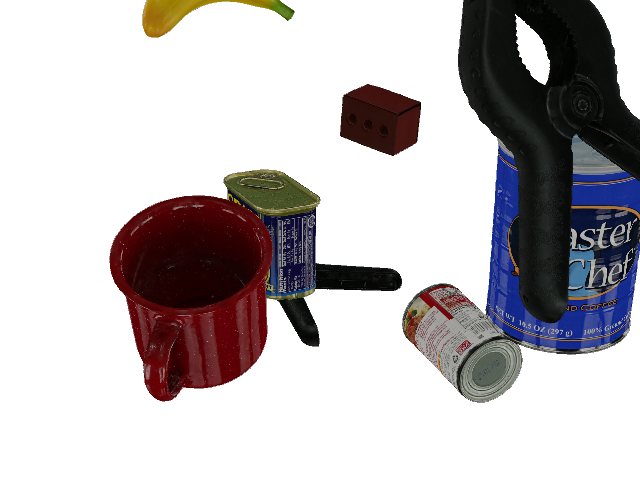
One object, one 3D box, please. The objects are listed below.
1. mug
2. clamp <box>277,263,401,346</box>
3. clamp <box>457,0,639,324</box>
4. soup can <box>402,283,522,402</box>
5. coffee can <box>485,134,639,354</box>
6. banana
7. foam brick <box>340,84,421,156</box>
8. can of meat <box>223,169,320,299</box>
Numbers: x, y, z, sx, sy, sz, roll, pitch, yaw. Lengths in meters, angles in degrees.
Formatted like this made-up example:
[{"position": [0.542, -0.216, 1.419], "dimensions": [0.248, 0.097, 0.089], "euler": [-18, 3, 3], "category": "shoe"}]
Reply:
[{"position": [-0.076, 0.042, 0.627], "dimensions": [0.093, 0.117, 0.081], "euler": [9, -43, 8], "category": "mug"}, {"position": [-0.037, 0.048, 1.180], "dimensions": [0.210, 0.036, 0.164], "euler": [17, 31, 26], "category": "clamp"}, {"position": [0.107, -0.050, 0.496], "dimensions": [0.120, 0.171, 0.039], "euler": [-40, 8, -25], "category": "clamp"}, {"position": [0.128, 0.092, 0.969], "dimensions": [0.068, 0.068, 0.102], "euler": [0, 25, -27], "category": "soup can"}, {"position": [0.169, -0.008, 0.735], "dimensions": [0.103, 0.140, 0.103], "euler": [-1, 27, 0], "category": "coffee can"}, {"position": [-0.104, -0.230, 1.002], "dimensions": [0.197, 0.070, 0.037], "euler": [-22, -28, -47], "category": "banana"}, {"position": [0.068, -0.138, 1.215], "dimensions": [0.078, 0.053, 0.051], "euler": [24, 36, 31], "category": "foam brick"}, {"position": [-0.043, -0.005, 0.911], "dimensions": [0.057, 0.084, 0.102], "euler": [-10, 24, -25], "category": "can of meat"}]
